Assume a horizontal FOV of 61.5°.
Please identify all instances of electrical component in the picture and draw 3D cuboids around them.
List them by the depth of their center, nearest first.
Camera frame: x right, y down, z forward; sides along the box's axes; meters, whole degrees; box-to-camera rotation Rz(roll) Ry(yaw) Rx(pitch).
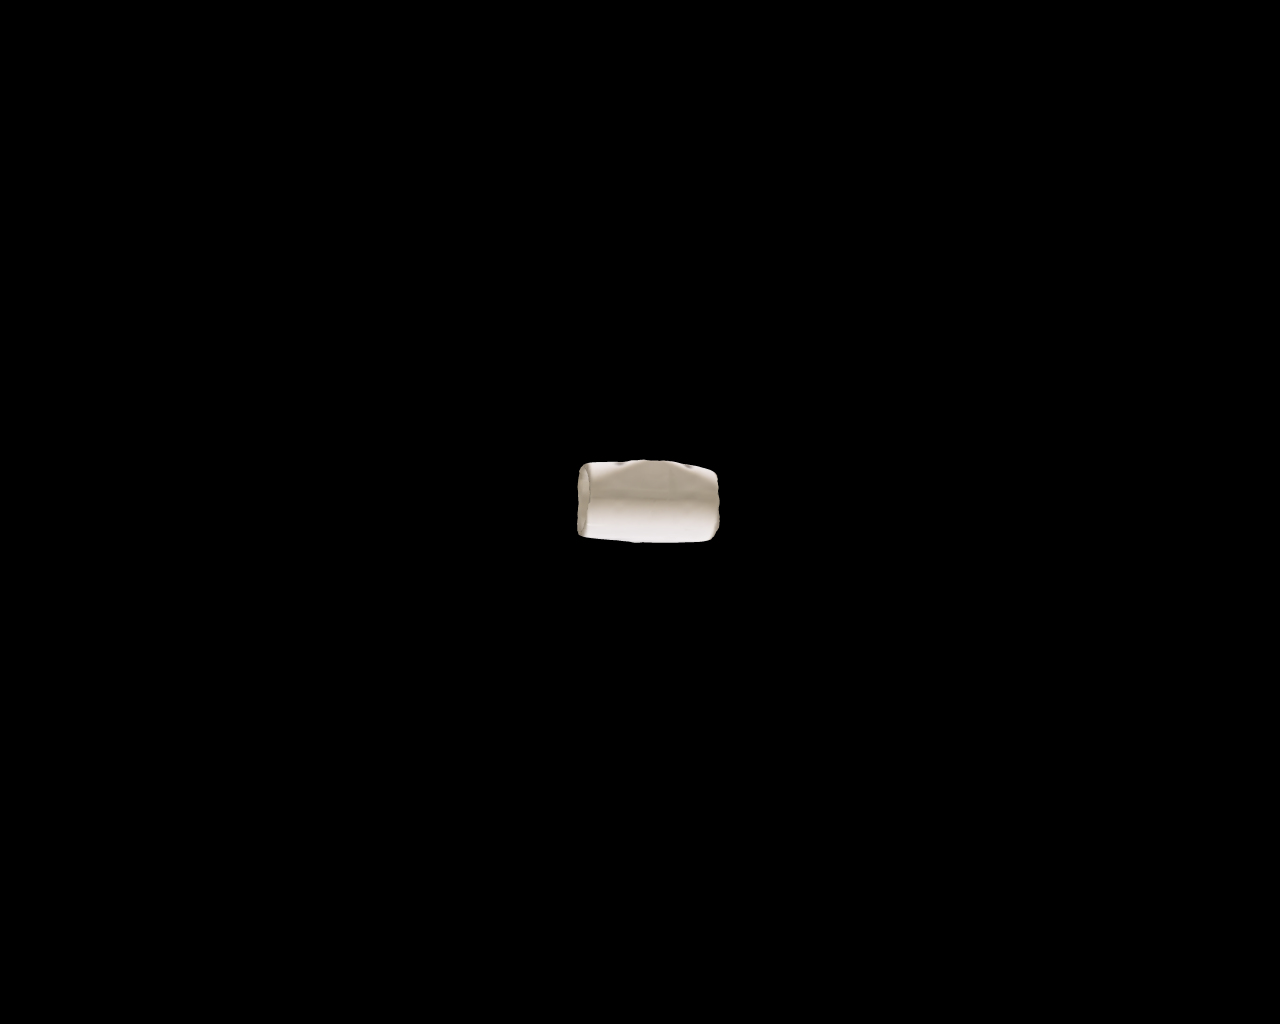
[{"bbox_3d":[0.001,-0.003,0.650,0.077,0.044,0.079,2,-11,-12],"label":"electrical component"}]
